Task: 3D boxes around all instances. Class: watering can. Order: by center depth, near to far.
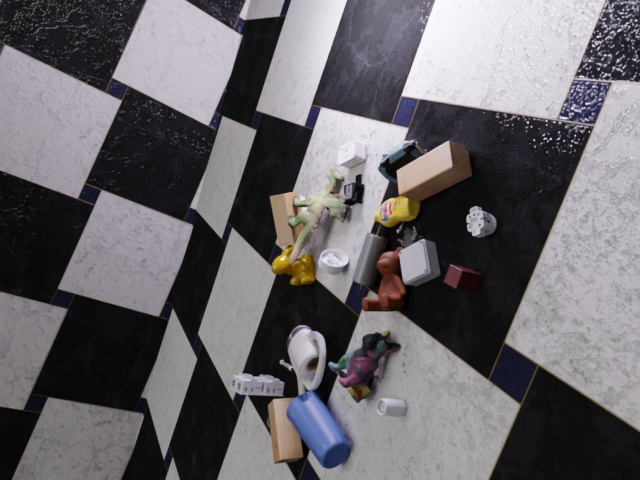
[{"bbox_3d":[-0.057,0.468,1.891,0.228,0.104,0.341,54,133,53],"label":"watering can"}]

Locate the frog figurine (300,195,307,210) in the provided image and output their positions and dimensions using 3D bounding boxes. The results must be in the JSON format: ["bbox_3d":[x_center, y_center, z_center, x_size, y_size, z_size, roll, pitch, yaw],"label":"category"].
[{"bbox_3d":[-0.080,-0.112,2.187,0.160,0.122,0.137,28,95,22],"label":"frog figurine"}]

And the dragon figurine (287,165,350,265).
[{"bbox_3d":[0.006,-0.100,1.992,0.241,0.121,0.417,-10,61,41],"label":"dragon figurine"}]
